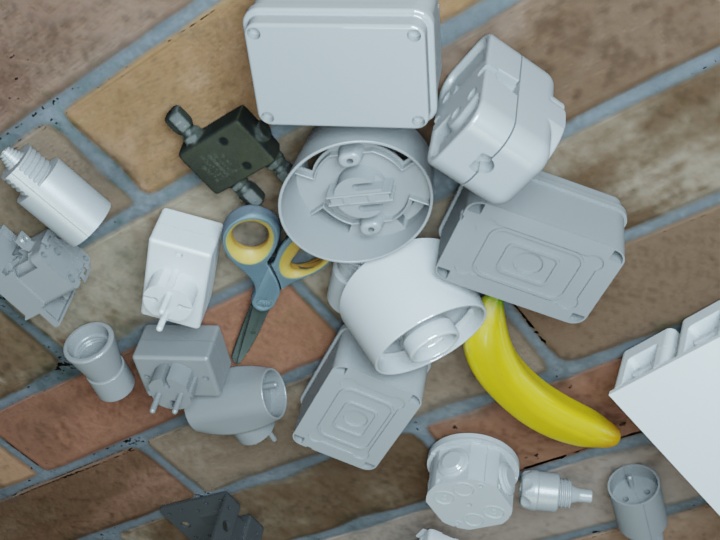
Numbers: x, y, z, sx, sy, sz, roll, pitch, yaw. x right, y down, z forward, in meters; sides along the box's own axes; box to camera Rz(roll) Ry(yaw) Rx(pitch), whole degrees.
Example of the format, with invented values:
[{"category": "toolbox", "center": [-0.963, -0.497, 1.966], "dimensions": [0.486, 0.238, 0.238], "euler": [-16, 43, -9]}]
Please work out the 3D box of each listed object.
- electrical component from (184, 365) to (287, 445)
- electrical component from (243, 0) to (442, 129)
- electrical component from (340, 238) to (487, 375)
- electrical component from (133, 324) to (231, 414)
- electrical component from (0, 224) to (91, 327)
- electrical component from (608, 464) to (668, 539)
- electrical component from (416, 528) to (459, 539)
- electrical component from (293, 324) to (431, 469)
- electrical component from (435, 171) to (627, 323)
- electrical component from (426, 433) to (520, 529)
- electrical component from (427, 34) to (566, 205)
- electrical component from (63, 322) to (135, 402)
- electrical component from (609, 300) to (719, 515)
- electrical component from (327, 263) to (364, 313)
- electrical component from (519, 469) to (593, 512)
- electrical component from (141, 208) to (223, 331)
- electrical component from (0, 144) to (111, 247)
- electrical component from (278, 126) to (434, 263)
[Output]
[{"category": "electrical component", "center": [-0.098, 0.123, 0.921], "dimensions": [0.077, 0.043, 0.079], "euler": [-12, 129, 23]}, {"category": "electrical component", "center": [-0.009, -0.132, 0.652], "dimensions": [0.113, 0.057, 0.078], "euler": [3, 133, 10]}, {"category": "electrical component", "center": [0.040, 0.029, 0.775], "dimensions": [0.099, 0.064, 0.099], "euler": [-23, 155, -11]}, {"category": "electrical component", "center": [-0.149, 0.087, 0.875], "dimensions": [0.066, 0.076, 0.047], "euler": [0, 133, 12]}, {"category": "electrical component", "center": [-0.250, 0.000, 0.841], "dimensions": [0.064, 0.042, 0.081], "euler": [-24, 125, 28]}, {"category": "electrical component", "center": [0.242, 0.209, 0.926], "dimensions": [0.043, 0.043, 0.081], "euler": [-7, 131, 19]}, {"category": "electrical component", "center": [0.055, 0.307, 1.046], "dimensions": [0.079, 0.063, 0.121], "euler": [25, 133, -11]}, {"category": "electrical component", "center": [0.001, 0.099, 0.867], "dimensions": [0.078, 0.057, 0.113], "euler": [23, 133, -8]}, {"category": "electrical component", "center": [0.115, -0.022, 0.727], "dimensions": [0.113, 0.057, 0.078], "euler": [19, 134, -5]}, {"category": "electrical component", "center": [0.096, 0.182, 0.928], "dimensions": [0.080, 0.051, 0.080], "euler": [6, 134, 7]}, {"category": "electrical component", "center": [0.083, -0.088, 0.646], "dimensions": [0.059, 0.095, 0.053], "euler": [31, 131, -16]}, {"category": "electrical component", "center": [-0.218, 0.081, 0.911], "dimensions": [0.044, 0.044, 0.065], "euler": [-3, 136, 15]}, {"category": "electrical component", "center": [0.289, 0.117, 0.792], "dimensions": [0.186, 0.060, 0.105], "euler": [47, 127, -10]}, {"category": "electrical component", "center": [0.000, 0.000, 0.786], "dimensions": [0.040, 0.040, 0.078], "euler": [13, 134, 0]}, {"category": "electrical component", "center": [0.170, 0.193, 0.933], "dimensions": [0.061, 0.035, 0.035], "euler": [5, 133, 4]}, {"category": "electrical component", "center": [-0.139, 0.012, 0.803], "dimensions": [0.047, 0.075, 0.083], "euler": [15, 134, -2]}, {"category": "electrical component", "center": [-0.226, -0.059, 0.779], "dimensions": [0.043, 0.043, 0.081], "euler": [-28, 121, 33]}, {"category": "electrical component", "center": [0.000, -0.056, 0.717], "dimensions": [0.099, 0.064, 0.099], "euler": [6, 134, 7]}]
